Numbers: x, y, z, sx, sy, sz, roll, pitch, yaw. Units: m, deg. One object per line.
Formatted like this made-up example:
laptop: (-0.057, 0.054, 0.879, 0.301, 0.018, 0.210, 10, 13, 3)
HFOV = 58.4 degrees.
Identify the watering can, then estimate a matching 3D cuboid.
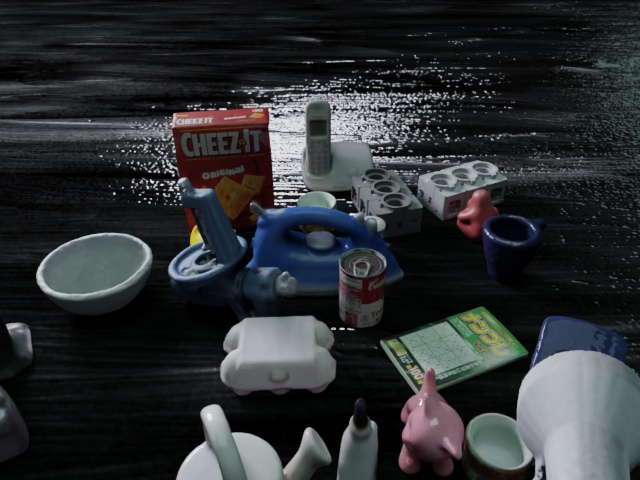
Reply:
watering can: (-0.077, 0.230, 0.543, 0.173, 0.194, 0.100, -29, 44, -34)

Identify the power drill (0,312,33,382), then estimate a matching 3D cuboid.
power drill: (-0.450, 0.074, 0.755, 0.076, 0.209, 0.228, -17, 38, -22)

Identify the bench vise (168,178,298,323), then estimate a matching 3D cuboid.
bench vise: (-0.128, 0.015, 0.826, 0.207, 0.220, 0.121, 4, 36, 7)

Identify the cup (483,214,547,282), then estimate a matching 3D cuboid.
cup: (0.314, 0.015, 0.930, 0.118, 0.095, 0.091, -18, 39, -23)

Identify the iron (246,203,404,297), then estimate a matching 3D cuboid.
iron: (0.008, 0.003, 0.910, 0.258, 0.141, 0.118, 1, 35, 2)

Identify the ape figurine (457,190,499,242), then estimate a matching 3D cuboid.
ape figurine: (0.286, -0.049, 1.025, 0.078, 0.092, 0.076, 0, 35, 1)

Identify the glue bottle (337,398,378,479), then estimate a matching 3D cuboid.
glue bottle: (0.039, 0.219, 0.577, 0.037, 0.173, 0.078, 7, 36, 11)

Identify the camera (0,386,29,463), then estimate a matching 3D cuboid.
camera: (-0.435, 0.203, 0.666, 0.143, 0.101, 0.136, -20, 40, -25)

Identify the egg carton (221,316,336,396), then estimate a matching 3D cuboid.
egg carton: (-0.054, 0.155, 0.758, 0.150, 0.069, 0.107, -2, 35, -2)

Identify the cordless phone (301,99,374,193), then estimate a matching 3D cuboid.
cordless phone: (0.034, -0.189, 1.143, 0.147, 0.185, 0.094, -4, 35, -5)

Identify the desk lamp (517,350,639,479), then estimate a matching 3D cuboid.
desk lamp: (0.225, 0.236, 0.516, 0.117, 0.214, 0.203, 12, 37, 18)

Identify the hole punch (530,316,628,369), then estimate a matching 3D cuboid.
hole punch: (0.325, 0.163, 0.724, 0.108, 0.091, 0.101, 15, 38, 21)

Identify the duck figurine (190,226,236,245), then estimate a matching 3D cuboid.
duck figurine: (-0.180, -0.010, 0.979, 0.104, 0.086, 0.078, 24, 42, 30)

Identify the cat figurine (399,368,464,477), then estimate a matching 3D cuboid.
cat figurine: (0.126, 0.204, 0.645, 0.067, 0.118, 0.128, 3, 35, 6)

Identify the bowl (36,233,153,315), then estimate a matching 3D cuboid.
bowl: (-0.340, 0.064, 0.885, 0.167, 0.075, 0.167, 0, 35, 0)
